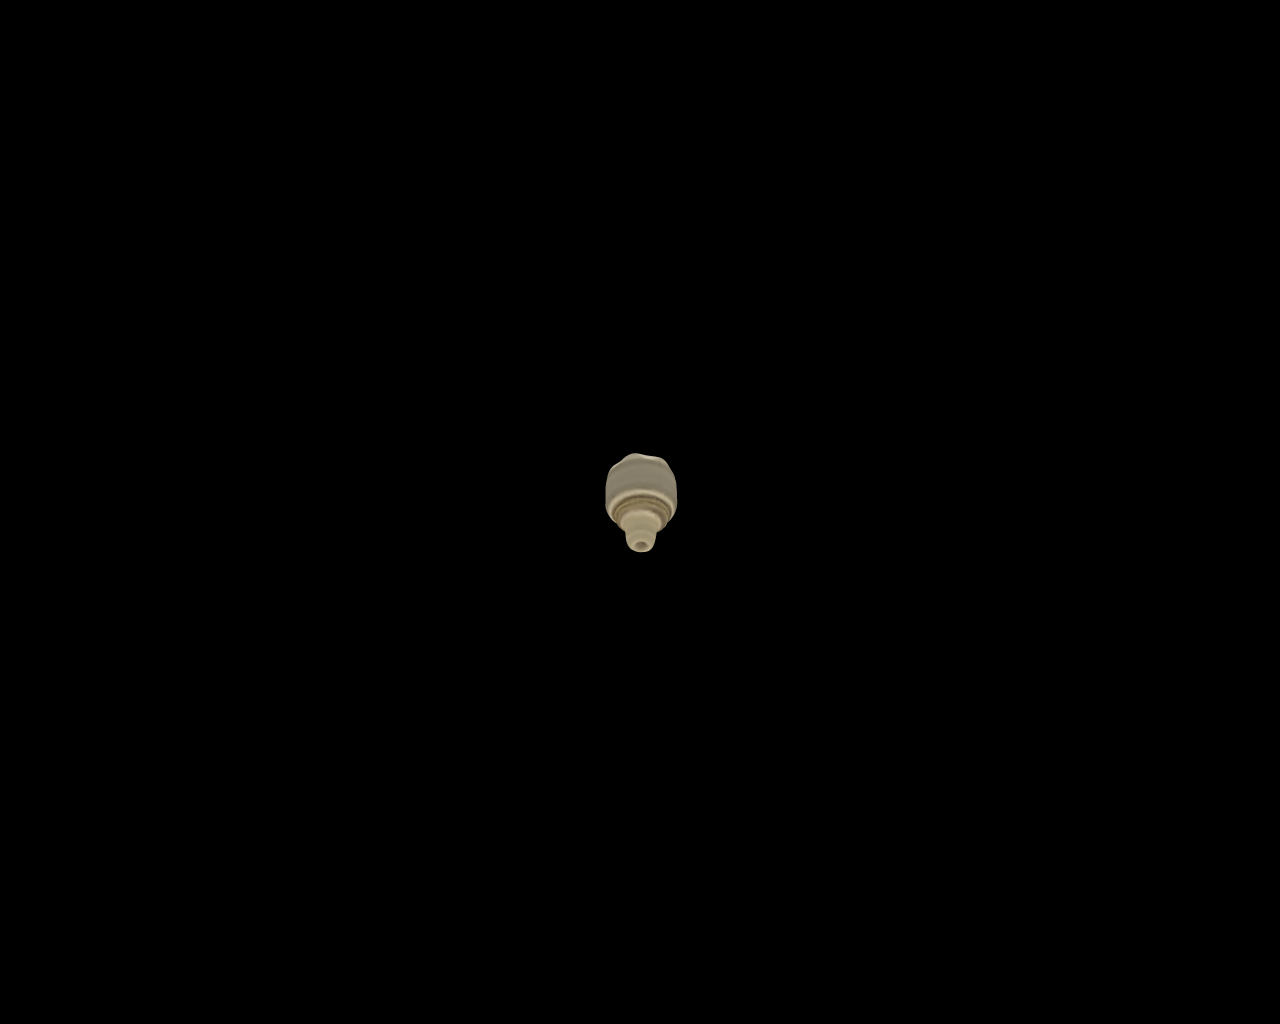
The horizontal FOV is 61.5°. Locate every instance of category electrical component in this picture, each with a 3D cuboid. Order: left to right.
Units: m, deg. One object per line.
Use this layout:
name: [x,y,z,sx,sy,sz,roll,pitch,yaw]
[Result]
electrical component: [0.001,-0.003,0.650,0.043,0.062,0.043,0,-40,0]
